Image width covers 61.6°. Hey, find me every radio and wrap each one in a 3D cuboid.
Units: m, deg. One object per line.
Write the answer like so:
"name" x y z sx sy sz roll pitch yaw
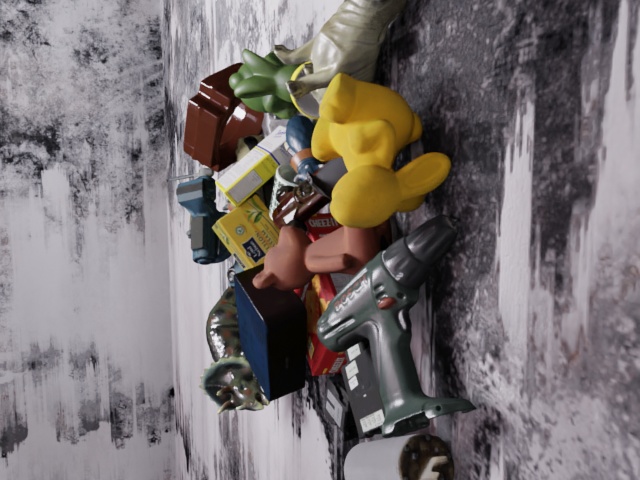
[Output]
"radio" -0.082 0.152 0.889 0.131 0.073 0.229 52 151 38

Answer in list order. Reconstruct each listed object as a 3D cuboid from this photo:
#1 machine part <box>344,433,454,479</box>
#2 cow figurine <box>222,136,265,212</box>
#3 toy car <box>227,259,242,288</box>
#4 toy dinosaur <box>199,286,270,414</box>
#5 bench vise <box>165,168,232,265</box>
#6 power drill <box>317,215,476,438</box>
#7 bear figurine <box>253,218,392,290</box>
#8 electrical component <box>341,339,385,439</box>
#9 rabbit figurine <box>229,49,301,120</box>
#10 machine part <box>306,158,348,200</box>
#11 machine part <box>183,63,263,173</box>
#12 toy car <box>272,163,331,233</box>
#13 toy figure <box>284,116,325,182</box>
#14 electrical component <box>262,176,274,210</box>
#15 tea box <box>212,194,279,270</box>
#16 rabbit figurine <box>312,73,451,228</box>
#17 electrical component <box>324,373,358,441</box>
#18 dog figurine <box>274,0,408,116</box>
"machine part" 0.096 0.295 0.695 0.243 0.079 0.079 130 132 -59
"cow figurine" -0.142 -0.126 1.133 0.085 0.127 0.195 148 119 -67
"toy car" -0.126 0.056 1.169 0.103 0.109 0.161 39 120 29
"toy dinosaur" -0.187 0.212 1.197 0.131 0.192 0.405 115 143 -44
"bench vise" -0.234 -0.038 1.203 0.240 0.129 0.224 43 -152 -64
"power drill" 0.099 0.109 0.622 0.232 0.086 0.207 -38 63 33
"bear figurine" -0.001 0.002 0.753 0.196 0.120 0.131 -5 100 27
"electrical component" 0.082 0.194 0.740 0.115 0.058 0.134 130 132 -55
"rabbit figurine" -0.076 -0.290 0.964 0.170 0.159 0.121 17 98 50
"machine part" 0.041 -0.119 0.747 0.139 0.039 0.084 -47 36 -2
"machine part" -0.194 -0.260 1.153 0.087 0.201 0.200 34 135 12
"toy car" -0.002 -0.081 0.829 0.202 0.053 0.089 -37 47 32
"toy figure" -0.023 -0.151 0.936 0.064 0.057 0.154 -39 50 33
"electrical component" -0.088 -0.087 1.073 0.045 0.078 0.102 150 105 -74
"tea box" -0.117 0.010 1.038 0.169 0.098 0.068 52 156 -5
"rabbit figurine" 0.061 -0.084 0.633 0.122 0.162 0.173 127 156 -54
"electrical component" 0.036 0.255 0.867 0.119 0.048 0.074 -137 49 -56
"dog figurine" 0.059 -0.254 0.722 0.190 0.172 0.121 -33 68 24
